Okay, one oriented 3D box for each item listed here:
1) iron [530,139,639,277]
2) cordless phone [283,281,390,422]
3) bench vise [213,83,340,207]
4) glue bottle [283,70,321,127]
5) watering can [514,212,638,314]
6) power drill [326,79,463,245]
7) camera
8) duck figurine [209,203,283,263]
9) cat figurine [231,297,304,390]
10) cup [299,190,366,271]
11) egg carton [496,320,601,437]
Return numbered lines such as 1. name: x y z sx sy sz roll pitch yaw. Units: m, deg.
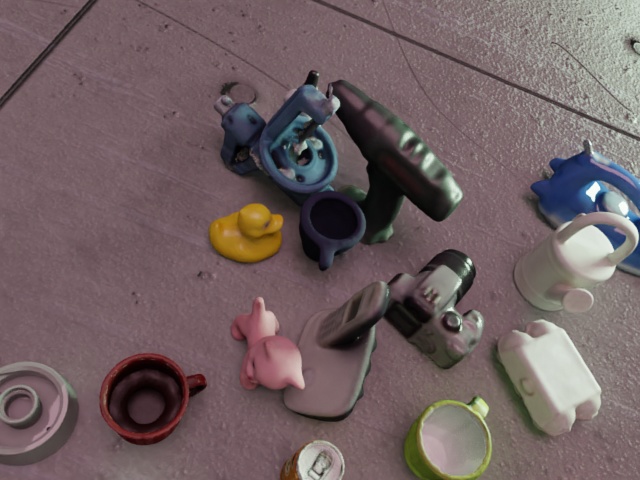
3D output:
1. iron: 0.486 -0.052 0.937 0.258 0.141 0.119 40 59 8
2. cordless phone: 0.026 0.132 0.682 0.094 0.185 0.147 19 58 -4
3. bench vise: -0.060 -0.143 0.791 0.207 0.219 0.121 20 58 -4
4. glue bottle: -0.028 -0.190 0.853 0.078 0.173 0.037 27 58 1
5. watering can: 0.376 0.029 0.830 0.101 0.194 0.173 6 60 -12
6. power drill: 0.079 -0.090 0.807 0.229 0.208 0.076 37 59 7
7. camera: 0.176 0.081 0.801 0.143 0.100 0.137 43 60 10
8. duck figurine: -0.099 -0.019 0.789 0.105 0.086 0.077 3 61 -14
9. cat figurine: -0.063 0.131 0.697 0.067 0.117 0.127 -9 64 -19
10. cup: 0.007 0.003 0.802 0.092 0.095 0.118 13 59 -8
11. egg carton: 0.315 0.190 0.798 0.107 0.069 0.150 -17 68 -23
